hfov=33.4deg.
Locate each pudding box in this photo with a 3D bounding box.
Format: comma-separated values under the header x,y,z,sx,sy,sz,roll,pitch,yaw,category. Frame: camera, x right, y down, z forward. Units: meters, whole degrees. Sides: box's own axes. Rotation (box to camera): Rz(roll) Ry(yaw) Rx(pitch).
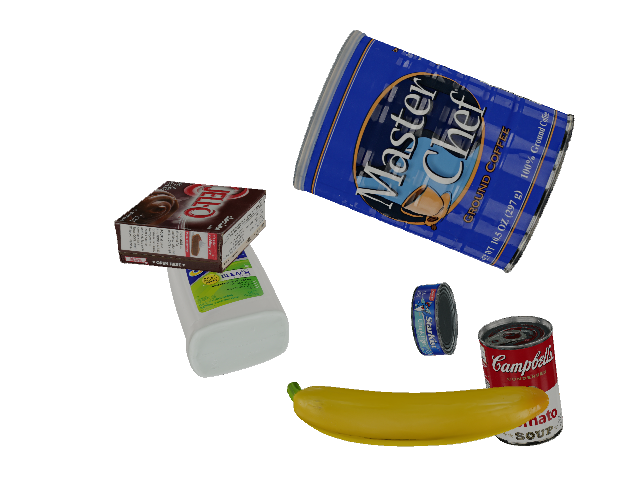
x,y,z,sx,sy,sz,roll,pitch,yaw,category
-0.102,-0.013,0.861,0.090,0.039,0.113,5,23,14,pudding box

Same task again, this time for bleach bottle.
x,y,z,sx,sy,sz,roll,pitch,yaw,category
-0.116,0.026,1.081,0.102,0.068,0.251,-14,39,-16,bleach bottle

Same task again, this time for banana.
x,y,z,sx,sy,sz,roll,pitch,yaw,category
0.062,0.120,0.767,0.198,0.037,0.069,2,27,15,banana

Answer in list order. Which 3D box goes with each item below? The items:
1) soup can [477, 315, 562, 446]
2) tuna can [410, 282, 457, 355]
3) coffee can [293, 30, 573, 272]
x,y,z,sx,sy,sz,roll,pitch,yaw,category
0.186,0.130,0.989,0.068,0.102,0.068,-10,17,3,soup can
0.135,0.094,1.265,0.034,0.086,0.086,-6,-2,22,tuna can
0.067,-0.054,0.644,0.140,0.103,0.103,22,1,4,coffee can
